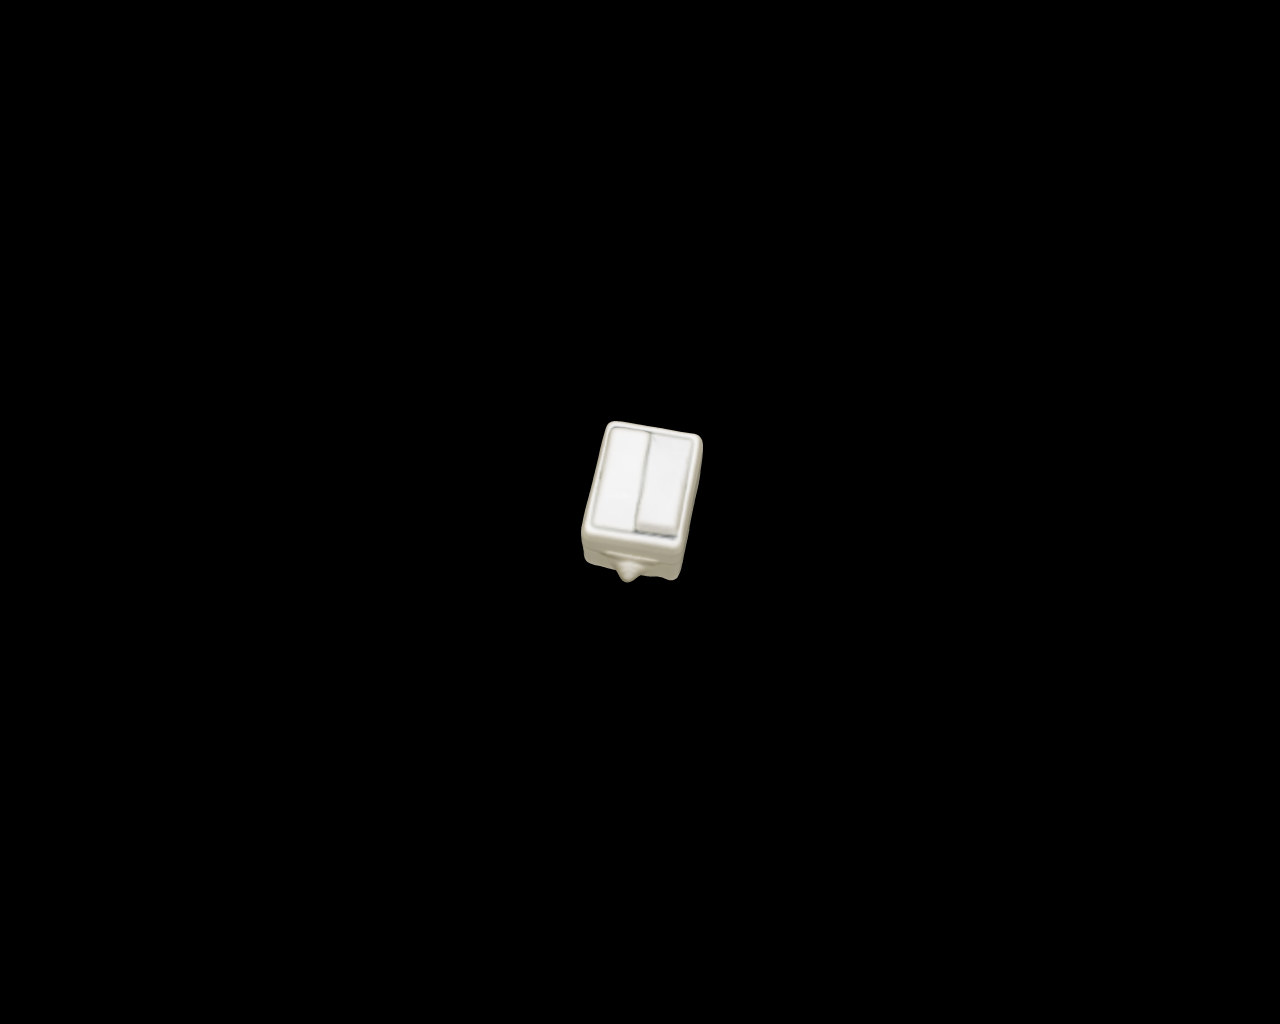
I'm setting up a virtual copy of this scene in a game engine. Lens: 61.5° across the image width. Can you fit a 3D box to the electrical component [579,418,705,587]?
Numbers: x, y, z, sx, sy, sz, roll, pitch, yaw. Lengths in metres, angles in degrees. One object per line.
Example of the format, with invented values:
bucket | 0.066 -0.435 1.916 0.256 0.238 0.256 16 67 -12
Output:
electrical component | 0.001 -0.003 0.650 0.062 0.096 0.061 11 -24 5
